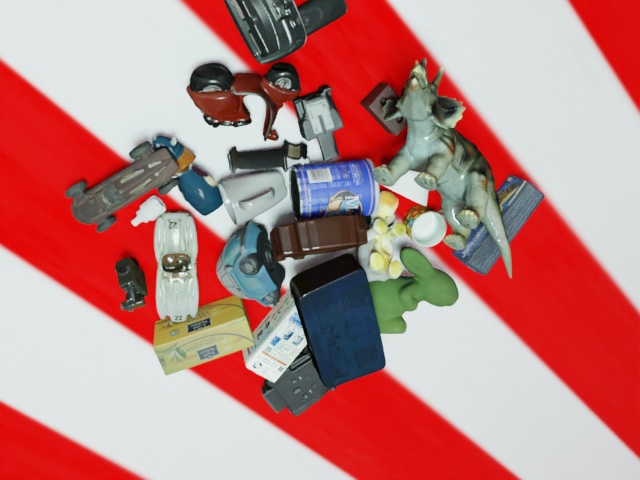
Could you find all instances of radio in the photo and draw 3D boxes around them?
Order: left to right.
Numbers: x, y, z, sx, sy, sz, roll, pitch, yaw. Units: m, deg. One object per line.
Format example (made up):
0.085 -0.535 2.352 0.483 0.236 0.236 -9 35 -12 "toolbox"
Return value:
0.034 0.151 0.977 0.131 0.073 0.229 -20 117 -10 "radio"

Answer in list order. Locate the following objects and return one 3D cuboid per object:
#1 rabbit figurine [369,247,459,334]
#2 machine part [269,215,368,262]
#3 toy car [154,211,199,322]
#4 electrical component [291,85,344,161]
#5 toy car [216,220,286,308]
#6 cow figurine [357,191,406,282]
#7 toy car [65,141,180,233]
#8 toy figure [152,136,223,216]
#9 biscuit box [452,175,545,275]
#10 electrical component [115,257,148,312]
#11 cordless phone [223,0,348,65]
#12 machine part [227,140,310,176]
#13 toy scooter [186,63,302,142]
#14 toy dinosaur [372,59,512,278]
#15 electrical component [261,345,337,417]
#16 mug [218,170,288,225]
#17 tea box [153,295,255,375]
0.181 0.092 1.052 0.170 0.121 0.159 -10 90 5 "rabbit figurine"
-0.002 -0.003 0.940 0.179 0.179 0.056 -9 85 -11 "machine part"
-0.253 0.049 0.949 0.073 0.056 0.201 -1 102 -13 "toy car"
0.002 -0.201 0.934 0.075 0.048 0.119 -24 114 -4 "electrical component"
-0.132 0.051 0.973 0.103 0.109 0.161 -13 126 15 "toy car"
0.108 -0.004 1.006 0.068 0.098 0.167 17 66 -21 "cow figurine"
-0.321 -0.083 0.872 0.202 0.053 0.089 -25 110 16 "toy car"
-0.225 -0.111 0.906 0.064 0.058 0.154 -36 109 -6 "toy figure"
0.355 -0.029 1.079 0.062 0.059 0.202 31 99 -24 "biscuit box"
-0.329 0.076 0.924 0.045 0.102 0.078 -22 154 0 "electrical component"
-0.049 -0.380 0.852 0.184 0.089 0.146 -34 114 -13 "cordless phone"
-0.088 -0.142 0.923 0.139 0.084 0.039 -6 127 -2 "machine part"
-0.121 -0.219 0.883 0.184 0.075 0.135 -3 135 -2 "toy scooter"
0.227 -0.119 0.907 0.404 0.131 0.192 42 65 -29 "toy dinosaur"
-0.051 0.289 1.095 0.134 0.058 0.114 -35 112 -1 "electrical component"
-0.109 -0.081 0.924 0.107 0.110 0.080 -26 105 -17 "mug"
-0.214 0.171 0.989 0.170 0.098 0.068 -18 114 -9 "tea box"
